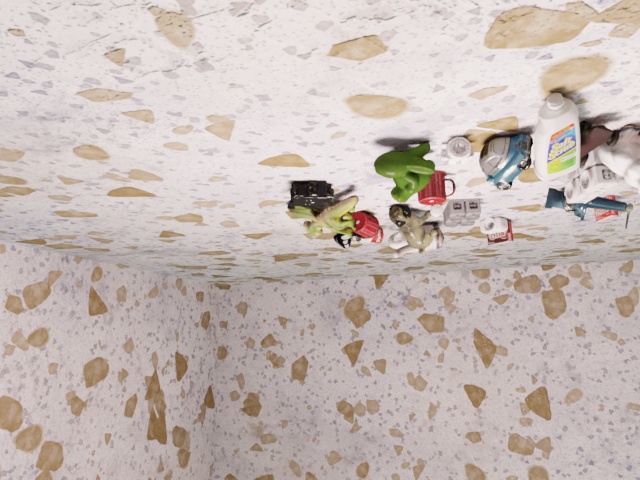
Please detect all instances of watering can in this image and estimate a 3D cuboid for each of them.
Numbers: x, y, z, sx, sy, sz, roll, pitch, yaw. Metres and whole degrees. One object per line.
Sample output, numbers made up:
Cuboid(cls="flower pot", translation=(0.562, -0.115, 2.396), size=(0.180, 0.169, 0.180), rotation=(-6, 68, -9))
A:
Cuboid(cls="watering can", translation=(0.386, 0.007, 2.062), size=(0.224, 0.103, 0.352), rotation=(-8, -166, 9))

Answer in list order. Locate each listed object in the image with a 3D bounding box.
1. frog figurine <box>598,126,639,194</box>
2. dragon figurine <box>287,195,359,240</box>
Cuboid(cls="frog figurine", translation=(0.736, -0.179, 1.224), size=(0.122, 0.161, 0.136), rotation=(-8, 166, 33))
Cuboid(cls="dragon figurine", translation=(0.005, -0.089, 1.764), size=(0.243, 0.124, 0.403), rotation=(7, 159, 2))
